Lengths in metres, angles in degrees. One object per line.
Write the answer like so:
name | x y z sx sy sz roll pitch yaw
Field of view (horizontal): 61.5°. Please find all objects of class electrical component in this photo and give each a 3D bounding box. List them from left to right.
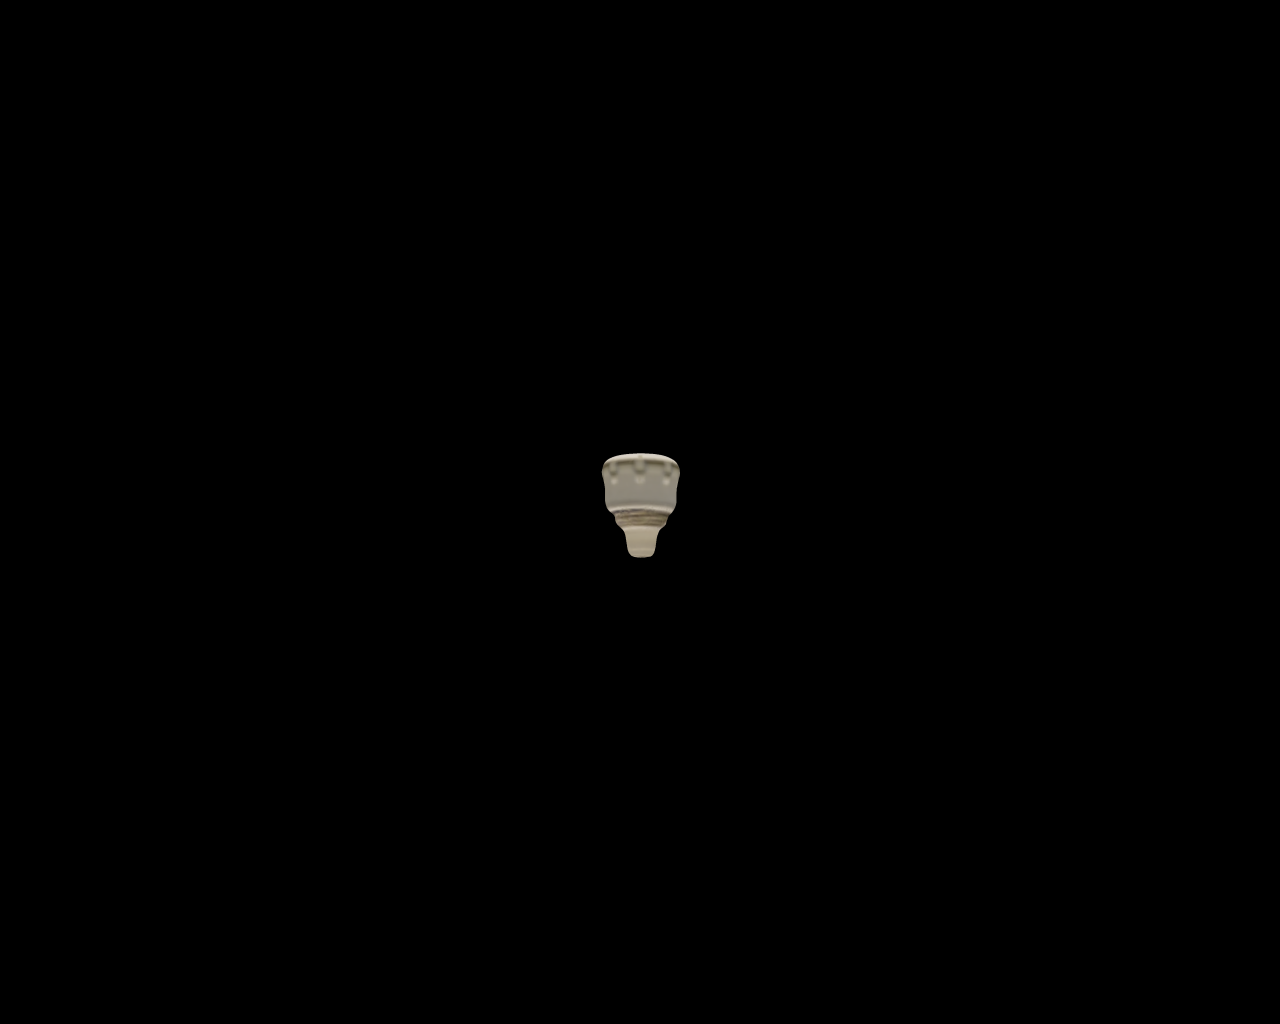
electrical component | 0.001 -0.003 0.650 0.048 0.062 0.048 0 -7 0
